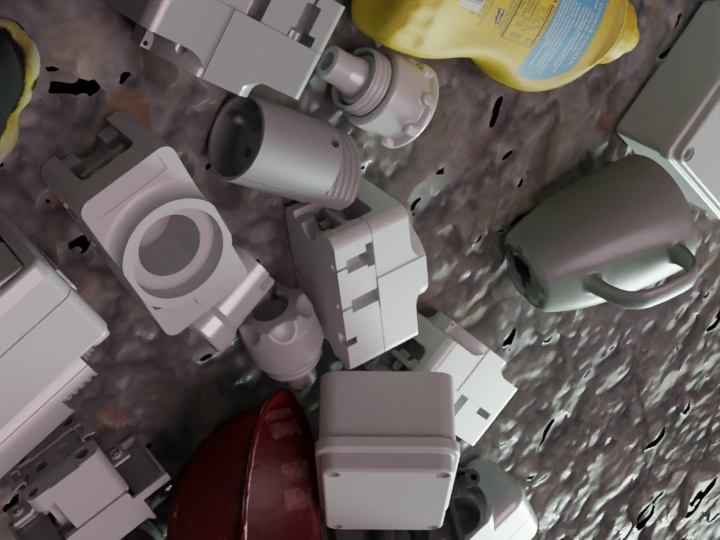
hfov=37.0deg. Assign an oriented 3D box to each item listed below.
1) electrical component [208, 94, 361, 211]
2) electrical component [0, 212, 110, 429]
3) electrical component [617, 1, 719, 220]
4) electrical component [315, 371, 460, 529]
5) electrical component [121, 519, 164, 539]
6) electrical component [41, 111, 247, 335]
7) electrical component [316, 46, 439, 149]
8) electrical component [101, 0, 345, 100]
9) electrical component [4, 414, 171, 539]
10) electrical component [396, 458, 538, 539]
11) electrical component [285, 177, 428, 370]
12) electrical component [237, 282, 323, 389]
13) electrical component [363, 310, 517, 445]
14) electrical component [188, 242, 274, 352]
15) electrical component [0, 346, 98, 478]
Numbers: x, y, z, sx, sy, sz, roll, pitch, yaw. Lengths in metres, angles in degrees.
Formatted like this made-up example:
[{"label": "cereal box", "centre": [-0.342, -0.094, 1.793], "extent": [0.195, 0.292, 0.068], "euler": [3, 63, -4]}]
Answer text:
[{"label": "electrical component", "centre": [-0.031, -0.057, 0.541], "extent": [0.081, 0.043, 0.043], "euler": [13, 107, -44]}, {"label": "electrical component", "centre": [-0.171, 0.028, 0.465], "extent": [0.096, 0.062, 0.061], "euler": [-43, 135, -10]}, {"label": "electrical component", "centre": [0.243, -0.105, 0.728], "extent": [0.109, 0.056, 0.108], "euler": [32, 94, -46]}, {"label": "electrical component", "centre": [0.015, 0.108, 0.625], "extent": [0.078, 0.057, 0.113], "euler": [0, 150, 0]}, {"label": "electrical component", "centre": [-0.138, 0.180, 0.596], "extent": [0.080, 0.051, 0.080], "euler": [-21, 128, -29]}, {"label": "electrical component", "centre": [-0.097, -0.019, 0.501], "extent": [0.050, 0.056, 0.089], "euler": [-39, 135, -14]}, {"label": "electrical component", "centre": [0.006, -0.093, 0.549], "extent": [0.062, 0.048, 0.048], "euler": [23, 101, -38]}, {"label": "electrical component", "centre": [-0.062, -0.114, 0.474], "extent": [0.089, 0.050, 0.055], "euler": [18, 104, -45]}, {"label": "electrical component", "centre": [-0.145, 0.113, 0.555], "extent": [0.081, 0.042, 0.063], "euler": [-37, 132, -16]}, {"label": "electrical component", "centre": [0.076, 0.186, 0.776], "extent": [0.095, 0.054, 0.059], "euler": [-41, 135, -12]}, {"label": "electrical component", "centre": [0.000, 0.000, 0.597], "extent": [0.056, 0.050, 0.089], "euler": [-26, 130, -24]}, {"label": "electrical component", "centre": [-0.041, 0.041, 0.595], "extent": [0.043, 0.043, 0.062], "euler": [-36, 135, -17]}, {"label": "electrical component", "centre": [0.054, 0.064, 0.683], "extent": [0.055, 0.050, 0.089], "euler": [-52, 136, 0]}, {"label": "electrical component", "centre": [-0.072, 0.013, 0.555], "extent": [0.046, 0.040, 0.040], "euler": [-49, 136, -11]}, {"label": "electrical component", "centre": [-0.157, 0.058, 0.509], "extent": [0.081, 0.043, 0.043], "euler": [-43, 135, -10]}]
